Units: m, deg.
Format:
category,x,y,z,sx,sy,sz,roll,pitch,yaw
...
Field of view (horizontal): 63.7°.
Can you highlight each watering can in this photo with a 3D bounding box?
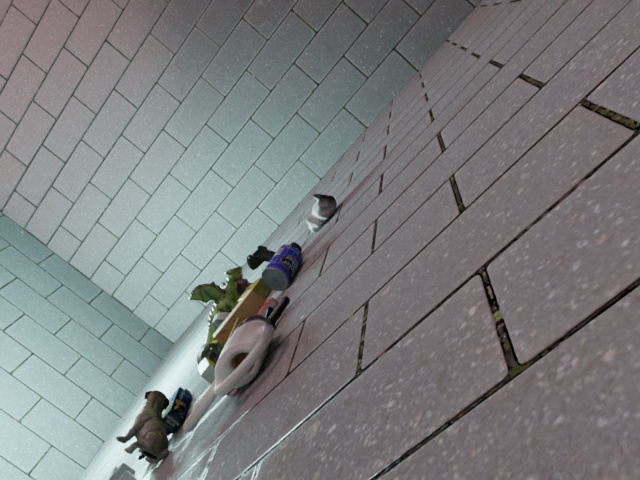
category,x,y,z,sx,sy,sz,roll,pitch,yaw
watering can,-0.224,0.326,1.326,0.344,0.103,0.228,-47,8,18

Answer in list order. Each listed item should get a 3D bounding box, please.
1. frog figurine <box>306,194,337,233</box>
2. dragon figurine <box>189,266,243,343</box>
category,x,y,z,sx,sy,sz,roll,pitch,yaw
frog figurine,0.006,-0.106,2.111,0.138,0.123,0.159,-151,65,-74
dragon figurine,-0.460,0.287,2.252,0.410,0.241,0.123,-48,12,2
